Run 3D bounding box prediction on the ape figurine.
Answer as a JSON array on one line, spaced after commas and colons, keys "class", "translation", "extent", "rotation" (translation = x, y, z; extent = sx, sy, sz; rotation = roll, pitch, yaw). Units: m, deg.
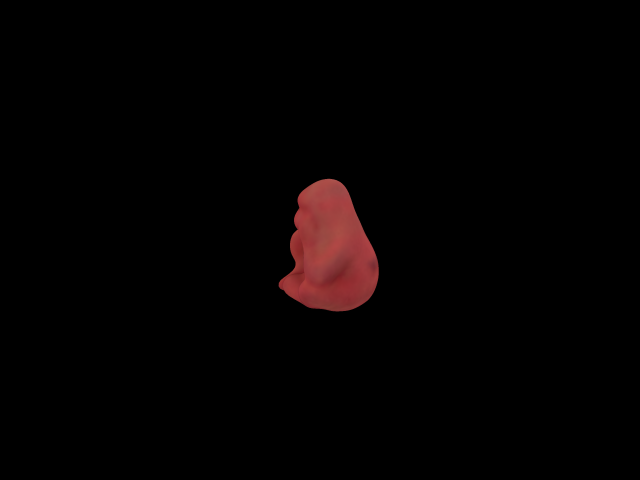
[{"class": "ape figurine", "translation": [0.004, 0.001, 0.400], "extent": [0.076, 0.092, 0.078], "rotation": [4, 24, 10]}]
